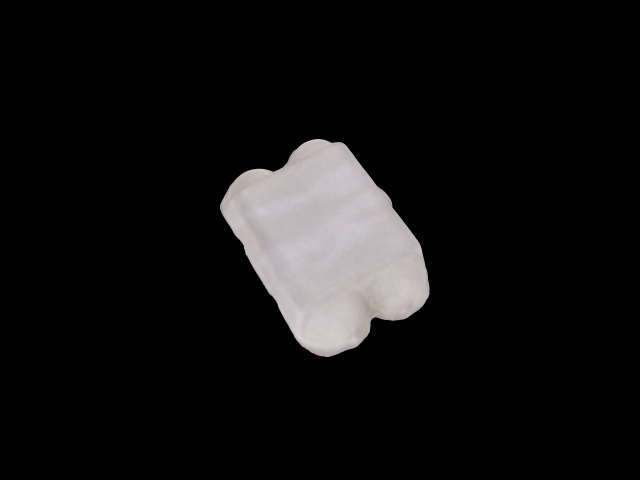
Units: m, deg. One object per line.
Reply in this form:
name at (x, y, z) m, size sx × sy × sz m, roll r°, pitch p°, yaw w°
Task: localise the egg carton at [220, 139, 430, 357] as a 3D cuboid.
egg carton at (0.004, 0.001, 0.400) m, size 0.107 × 0.069 × 0.150 m, roll -29°, pitch 66°, yaw -14°
